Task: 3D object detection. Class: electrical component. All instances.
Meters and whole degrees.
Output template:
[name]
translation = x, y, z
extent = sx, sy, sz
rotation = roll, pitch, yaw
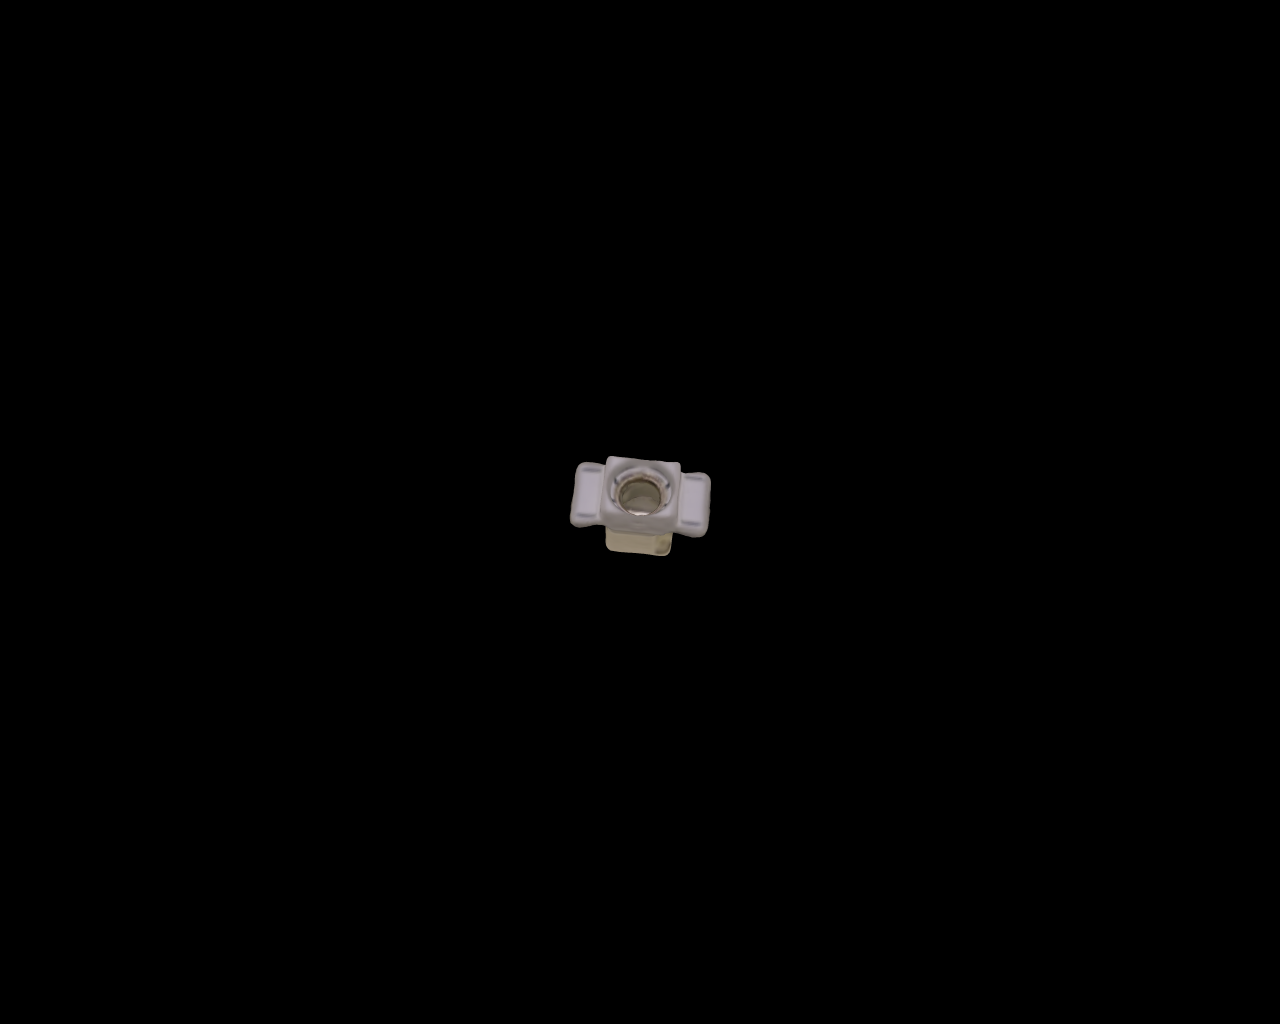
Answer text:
[electrical component]
translation = 0.001, -0.003, 0.650
extent = 0.081, 0.042, 0.063
rotation = 6, -27, 3
